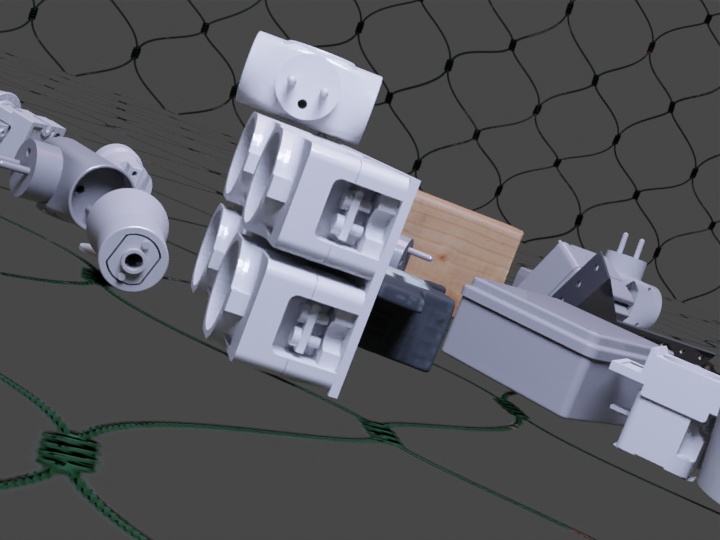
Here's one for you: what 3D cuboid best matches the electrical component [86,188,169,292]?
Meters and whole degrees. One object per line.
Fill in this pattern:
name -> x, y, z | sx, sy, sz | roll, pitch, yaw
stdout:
electrical component -> -0.119, -0.014, 0.558 | 0.044, 0.044, 0.065 | 19, 12, -20

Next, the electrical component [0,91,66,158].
electrical component -> -0.267, -0.107, 0.828 | 0.055, 0.048, 0.066 | 31, 9, 15

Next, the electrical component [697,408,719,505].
electrical component -> 0.219, 0.109, 0.525 | 0.108, 0.060, 0.108 | 21, 7, -3

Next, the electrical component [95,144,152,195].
electrical component -> -0.182, -0.071, 0.824 | 0.040, 0.040, 0.046 | 16, 14, -34

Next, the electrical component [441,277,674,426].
electrical component -> 0.129, 0.055, 0.699 | 0.109, 0.056, 0.109 | 14, 10, -46

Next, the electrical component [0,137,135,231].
electrical component -> -0.190, -0.058, 0.666 | 0.079, 0.044, 0.077 | 15, 9, -39

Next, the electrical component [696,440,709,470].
electrical component -> 0.206, 0.098, 0.647 | 0.062, 0.043, 0.043 | 21, 7, 9

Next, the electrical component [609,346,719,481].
electrical component -> 0.179, 0.081, 0.611 | 0.081, 0.063, 0.042 | 24, 9, 25

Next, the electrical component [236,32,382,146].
electrical component -> -0.029, -0.105, 0.616 | 0.077, 0.044, 0.079 | 20, 7, -5

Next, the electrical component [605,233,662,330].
electrical component -> 0.231, 0.007, 0.957 | 0.077, 0.079, 0.043 | 18, 2, -24

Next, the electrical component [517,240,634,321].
electrical component -> 0.163, 0.035, 0.868 | 0.062, 0.096, 0.061 | 16, 36, -38

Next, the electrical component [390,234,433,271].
electrical component -> 0.014, -0.013, 0.796 | 0.079, 0.077, 0.043 | 22, 7, 12

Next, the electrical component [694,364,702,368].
electrical component -> 0.213, 0.086, 0.763 | 0.062, 0.048, 0.048 | 12, 9, -12

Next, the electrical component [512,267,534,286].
electrical component -> 0.181, 0.033, 1.001 | 0.096, 0.061, 0.062 | 18, 7, -24

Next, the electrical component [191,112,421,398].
electrical component -> -0.039, -0.019, 0.561 | 0.060, 0.105, 0.186 | 19, 7, -16
